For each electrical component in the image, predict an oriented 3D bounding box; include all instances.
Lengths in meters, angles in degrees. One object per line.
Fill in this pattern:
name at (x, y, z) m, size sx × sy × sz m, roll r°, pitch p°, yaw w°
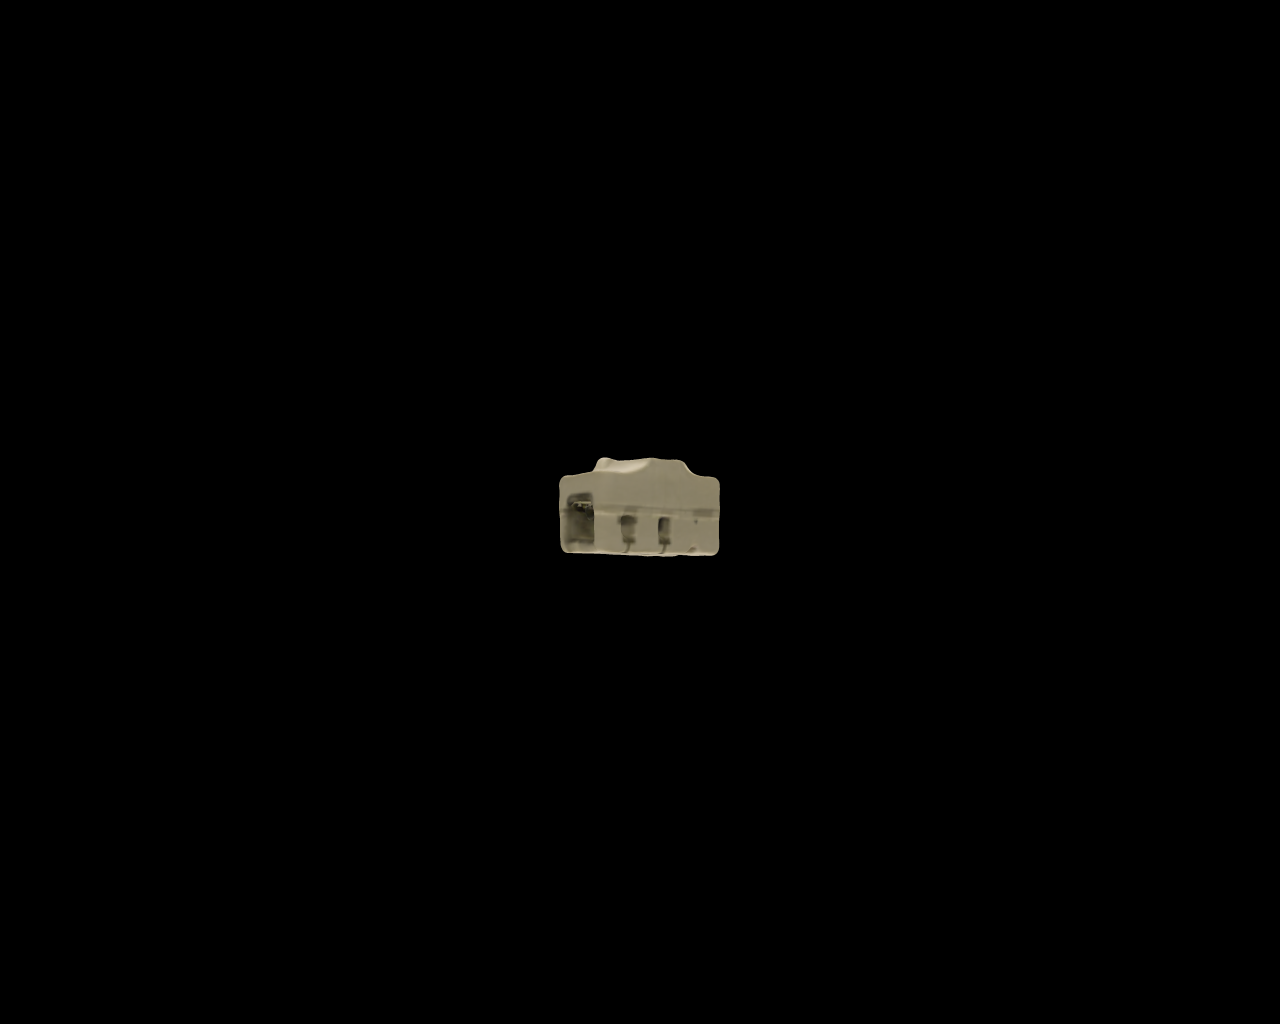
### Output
electrical component at (0.001, -0.003, 0.650) m, size 0.089 × 0.055 × 0.050 m, roll 3°, pitch -5°, yaw -37°
